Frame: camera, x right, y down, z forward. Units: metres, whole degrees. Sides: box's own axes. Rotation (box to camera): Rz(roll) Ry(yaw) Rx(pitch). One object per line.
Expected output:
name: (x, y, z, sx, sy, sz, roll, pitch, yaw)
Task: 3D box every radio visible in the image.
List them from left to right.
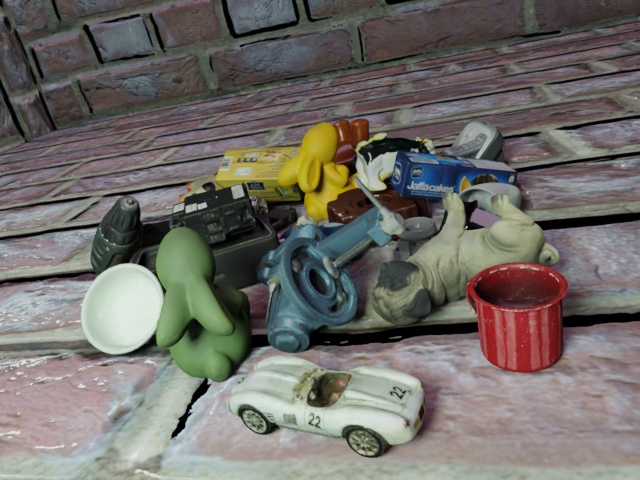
radio: (-0.178, 0.033, 0.857, 0.230, 0.073, 0.131, -16, 24, -9)

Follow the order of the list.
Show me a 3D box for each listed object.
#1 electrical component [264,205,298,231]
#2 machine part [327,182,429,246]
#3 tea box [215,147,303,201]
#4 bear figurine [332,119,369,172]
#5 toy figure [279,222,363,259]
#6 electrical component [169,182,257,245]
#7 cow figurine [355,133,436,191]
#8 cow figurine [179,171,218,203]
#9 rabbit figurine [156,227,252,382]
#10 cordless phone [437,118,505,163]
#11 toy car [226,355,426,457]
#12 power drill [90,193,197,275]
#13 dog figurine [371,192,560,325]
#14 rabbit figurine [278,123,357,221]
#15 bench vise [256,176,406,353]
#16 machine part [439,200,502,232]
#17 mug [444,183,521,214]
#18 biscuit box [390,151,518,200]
electrical component: (-0.075, -0.043, 1.041, 0.063, 0.021, 0.094, 7, 30, 38)
machine part: (0.097, -0.050, 0.930, 0.179, 0.056, 0.179, -10, 22, 4)
tea box: (-0.117, -0.135, 1.107, 0.170, 0.068, 0.098, 3, 52, 13)
bear figurine: (0.012, -0.190, 1.201, 0.196, 0.131, 0.120, -17, 16, -24)
toy figure: (-0.001, -0.001, 0.868, 0.155, 0.064, 0.058, 10, 63, 36)
electrical component: (-0.171, -0.039, 0.856, 0.134, 0.058, 0.115, -16, 21, -4)
cow figurine: (0.145, -0.147, 0.943, 0.167, 0.098, 0.068, -15, 16, -13)
cow figurine: (-0.231, -0.113, 1.203, 0.127, 0.085, 0.195, -17, 21, 5)
rabbit figurine: (-0.153, 0.075, 0.632, 0.121, 0.170, 0.159, -15, 23, -4)
cordless phone: (0.268, -0.175, 1.093, 0.184, 0.088, 0.147, -16, 24, 2)
toy car: (0.001, 0.153, 0.520, 0.202, 0.056, 0.073, 1, 27, 28)
power drill: (-0.288, -0.019, 0.930, 0.207, 0.086, 0.232, -30, -10, -49)
dog figurine: (0.173, 0.045, 0.651, 0.173, 0.121, 0.190, 7, 44, 44)
rabbit figurine: (-0.002, -0.131, 1.018, 0.162, 0.173, 0.122, -25, 30, -36)
bench vise: (0.013, 0.023, 0.676, 0.240, 0.129, 0.224, -38, 16, 34)
machine part: (0.232, -0.011, 0.763, 0.139, 0.084, 0.039, 21, 12, 38)
mug: (0.257, -0.051, 0.833, 0.110, 0.080, 0.107, 3, 16, 45)
biscuit box: (0.221, -0.102, 0.893, 0.203, 0.062, 0.059, 3, 26, -14)
